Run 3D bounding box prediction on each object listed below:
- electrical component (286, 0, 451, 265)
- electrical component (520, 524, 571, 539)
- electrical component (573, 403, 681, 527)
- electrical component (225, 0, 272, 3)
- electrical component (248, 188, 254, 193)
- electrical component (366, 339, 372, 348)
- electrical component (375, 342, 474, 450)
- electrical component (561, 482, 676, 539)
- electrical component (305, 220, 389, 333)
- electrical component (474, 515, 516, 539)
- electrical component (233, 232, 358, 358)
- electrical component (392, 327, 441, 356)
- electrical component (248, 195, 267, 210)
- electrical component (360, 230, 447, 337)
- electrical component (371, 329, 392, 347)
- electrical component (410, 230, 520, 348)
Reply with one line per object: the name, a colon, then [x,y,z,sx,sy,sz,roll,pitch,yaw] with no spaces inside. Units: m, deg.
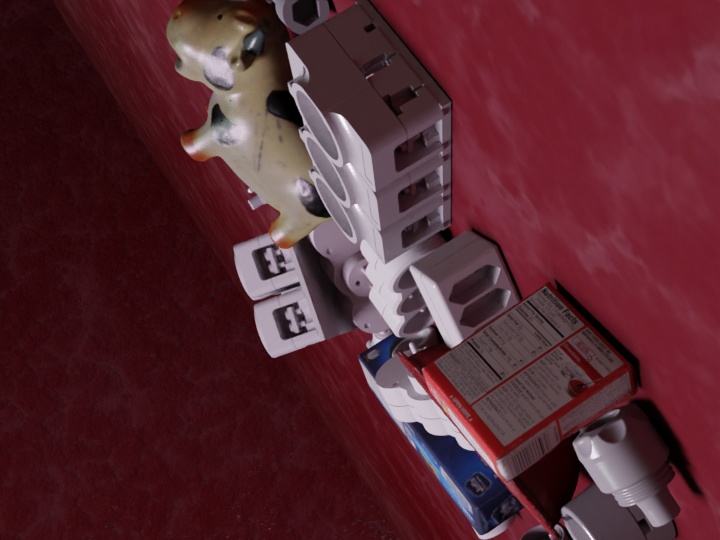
electrical component: [0.005,-0.077,0.658,0.089,0.062,0.150,54,170,23]
electrical component: [0.177,0.265,0.912,0.077,0.044,0.079,62,170,-19]
electrical component: [0.146,0.106,0.573,0.062,0.043,0.043,56,170,2]
electrical component: [-0.099,-0.205,0.818,0.047,0.055,0.055,58,171,29]
electrical component: [-0.063,-0.092,0.905,0.043,0.079,0.077,50,167,44]
electrical component: [0.025,0.099,1.194,0.061,0.035,0.035,52,169,47]
electrical component: [0.061,0.088,0.856,0.138,0.052,0.073,14,136,55]
electrical component: [0.156,0.154,0.657,0.055,0.047,0.055,56,170,15]
electrical component: [0.000,0.000,0.955,0.074,0.052,0.138,43,162,58]
electrical component: [0.122,0.224,1.059,0.077,0.044,0.079,59,171,-5]
electrical component: [-0.055,0.018,1.020,0.186,0.060,0.105,-5,-105,-78]
electrical component: [0.064,0.088,0.944,0.065,0.044,0.044,55,171,-12]
electrical component: [-0.087,-0.082,1.109,0.035,0.061,0.035,55,170,15]
electrical component: [0.026,-0.009,0.792,0.073,0.052,0.138,55,170,23]
electrical component: [0.030,0.079,1.086,0.040,0.040,0.078,50,167,42]
electrical component: [0.063,0.012,0.688,0.065,0.047,0.077,63,170,-26]
